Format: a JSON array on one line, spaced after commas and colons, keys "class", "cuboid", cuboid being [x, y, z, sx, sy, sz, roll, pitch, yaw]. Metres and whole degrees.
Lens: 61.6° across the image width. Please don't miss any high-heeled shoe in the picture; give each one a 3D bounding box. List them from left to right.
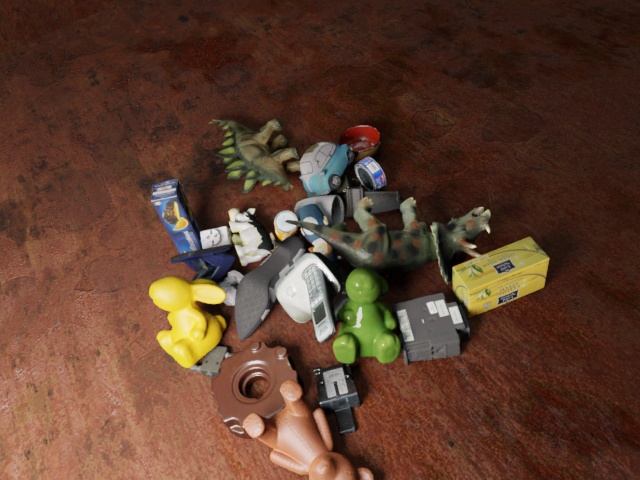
[{"class": "high-heeled shoe", "cuboid": [-0.102, 0.102, 1.173, 0.086, 0.145, 0.248, 20, 85, 28]}]

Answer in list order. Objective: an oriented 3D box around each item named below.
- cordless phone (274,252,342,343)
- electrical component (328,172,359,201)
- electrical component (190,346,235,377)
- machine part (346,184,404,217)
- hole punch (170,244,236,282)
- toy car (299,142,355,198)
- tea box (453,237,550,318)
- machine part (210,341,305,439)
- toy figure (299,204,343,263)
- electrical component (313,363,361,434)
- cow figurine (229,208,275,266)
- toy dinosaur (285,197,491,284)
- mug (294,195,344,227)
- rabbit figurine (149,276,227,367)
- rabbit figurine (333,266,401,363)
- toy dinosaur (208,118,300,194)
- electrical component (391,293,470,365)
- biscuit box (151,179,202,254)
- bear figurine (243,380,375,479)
[{"class": "cordless phone", "cuboid": [-0.015, 0.129, 1.018, 0.146, 0.088, 0.184, -45, 37, 33]}, {"class": "electrical component", "cuboid": [0.062, -0.121, 1.329, 0.078, 0.045, 0.102, -38, 41, 18]}, {"class": "electrical component", "cuboid": [-0.212, 0.245, 1.081, 0.094, 0.021, 0.063, 2, 50, 16]}, {"class": "machine part", "cuboid": [0.130, -0.092, 1.270, 0.139, 0.039, 0.084, 0, 89, 3]}, {"class": "hole punch", "cuboid": [-0.255, 0.062, 1.200, 0.116, 0.092, 0.142, -17, -2, -39]}, {"class": "toy car", "cuboid": [0.008, -0.185, 1.319, 0.109, 0.102, 0.161, 2, 56, 56]}, {"class": "tea box", "cuboid": [0.347, 0.073, 1.039, 0.170, 0.098, 0.068, -23, 47, -4]}, {"class": "machine part", "cuboid": [-0.118, 0.276, 1.006, 0.179, 0.056, 0.179, -8, 48, 9]}, {"class": "toy figure", "cuboid": [-0.003, -0.003, 1.191, 0.058, 0.064, 0.154, -10, 73, -39]}, {"class": "electrical component", "cuboid": [0.033, 0.283, 0.967, 0.075, 0.047, 0.119, -13, 45, 4]}, {"class": "cow figurine", "cuboid": [-0.165, -0.022, 1.279, 0.098, 0.068, 0.167, -16, 50, -7]}, {"class": "toy dinosaur", "cuboid": [0.141, 0.012, 1.097, 0.405, 0.131, 0.192, -7, 40, -5]}, {"class": "mug", "cuboid": [-0.007, -0.053, 1.268, 0.107, 0.080, 0.109, 2, 67, 27]}, {"class": "rabbit figurine", "cuboid": [-0.264, 0.142, 1.073, 0.162, 0.173, 0.122, -34, 21, -15]}, {"class": "rabbit figurine", "cuboid": [0.092, 0.121, 0.997, 0.121, 0.170, 0.159, 2, 24, 10]}, {"class": "toy dinosaur", "cuboid": [-0.182, -0.244, 1.464, 0.199, 0.104, 0.472, -28, 43, -7]}, {"class": "electrical component", "cuboid": [0.212, 0.166, 1.018, 0.134, 0.058, 0.115, -11, 49, 4]}, {"class": "biscuit box", "cuboid": [-0.326, -0.045, 1.250, 0.063, 0.202, 0.059, -13, 48, 1]}, {"class": "bear figurine", "cuboid": [-0.016, 0.346, 0.871, 0.120, 0.131, 0.196, -39, 45, -11]}]
